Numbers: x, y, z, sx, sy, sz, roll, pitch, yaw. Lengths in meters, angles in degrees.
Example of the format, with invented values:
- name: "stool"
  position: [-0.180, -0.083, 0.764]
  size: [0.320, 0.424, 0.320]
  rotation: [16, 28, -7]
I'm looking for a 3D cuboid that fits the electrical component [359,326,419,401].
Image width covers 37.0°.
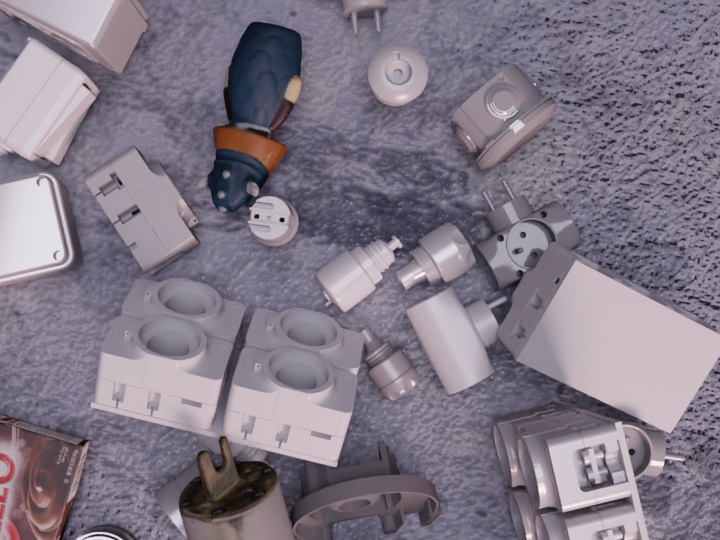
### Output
- name: "electrical component"
  position: [0.020, 0.074, 0.871]
  size: [0.035, 0.035, 0.061]
  rotation: [-35, 87, -4]

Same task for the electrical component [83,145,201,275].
- name: "electrical component"
  position: [-0.169, -0.049, 0.859]
  size: [0.056, 0.050, 0.089]
  rotation: [-33, 89, -4]

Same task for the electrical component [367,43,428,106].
- name: "electrical component"
  position: [0.028, -0.153, 0.869]
  size: [0.048, 0.062, 0.048]
  rotation: [0, 87, -3]

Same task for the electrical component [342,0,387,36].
- name: "electrical component"
  position: [0.002, -0.232, 0.881]
  size: [0.077, 0.043, 0.079]
  rotation: [-6, 87, -4]

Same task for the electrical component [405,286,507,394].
- name: "electrical component"
  position: [0.089, 0.049, 0.871]
  size: [0.079, 0.043, 0.077]
  rotation: [-27, 89, -4]

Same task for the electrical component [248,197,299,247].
- name: "electrical component"
  position: [-0.071, -0.040, 0.865]
  size: [0.040, 0.046, 0.040]
  rotation: [0, 88, 1]

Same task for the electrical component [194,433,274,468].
- name: "electrical component"
  position: [-0.101, 0.133, 0.859]
  size: [0.078, 0.040, 0.040]
  rotation: [44, 86, 0]

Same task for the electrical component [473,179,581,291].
- name: "electrical component"
  position: [0.127, -0.036, 0.877]
  size: [0.077, 0.044, 0.079]
  rotation: [-29, 89, -4]

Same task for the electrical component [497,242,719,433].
- name: "electrical component"
  position: [0.196, 0.052, 0.847]
  size: [0.150, 0.061, 0.089]
  rotation: [26, 101, -17]

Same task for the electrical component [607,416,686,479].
- name: "electrical component"
  position: [0.218, 0.143, 0.857]
  size: [0.079, 0.077, 0.044]
  rotation: [9, 87, -3]

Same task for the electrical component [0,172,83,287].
- name: "electrical component"
  position: [-0.284, -0.027, 0.849]
  size: [0.113, 0.057, 0.078]
  rotation: [-13, 88, -4]

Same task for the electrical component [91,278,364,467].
- name: "electrical component"
  position: [-0.096, 0.072, 0.822]
  size: [0.186, 0.105, 0.060]
  rotation: [14, 121, -2]

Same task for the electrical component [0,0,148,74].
- name: "electrical component"
  position: [-0.230, -0.208, 0.836]
  size: [0.109, 0.109, 0.056]
  rotation: [27, 89, -2]

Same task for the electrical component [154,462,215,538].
- name: "electrical component"
  position: [-0.127, 0.181, 0.848]
  size: [0.047, 0.055, 0.055]
  rotation: [-39, 90, -8]

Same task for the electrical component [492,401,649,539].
- name: "electrical component"
  position: [0.150, 0.162, 0.797]
  size: [0.060, 0.186, 0.105]
  rotation: [-13, 88, -4]

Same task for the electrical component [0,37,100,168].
- name: "electrical component"
  position: [-0.256, -0.123, 0.853]
  size: [0.061, 0.062, 0.096]
  rotation: [34, 86, -1]

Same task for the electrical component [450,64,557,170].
- name: "electrical component"
  position: [0.114, -0.122, 0.865]
  size: [0.080, 0.080, 0.051]
  rotation: [-40, 84, -4]

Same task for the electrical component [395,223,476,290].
- name: "electrical component"
  position: [0.059, -0.007, 0.873]
  size: [0.062, 0.043, 0.043]
  rotation: [-32, 89, -3]

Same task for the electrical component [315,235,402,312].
- name: "electrical component"
  position: [0.000, 0.000, 0.871]
  size: [0.078, 0.040, 0.040]
  rotation: [-37, 90, -5]
